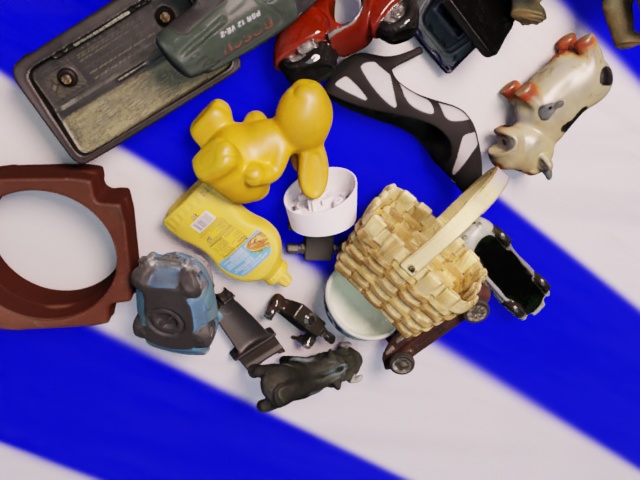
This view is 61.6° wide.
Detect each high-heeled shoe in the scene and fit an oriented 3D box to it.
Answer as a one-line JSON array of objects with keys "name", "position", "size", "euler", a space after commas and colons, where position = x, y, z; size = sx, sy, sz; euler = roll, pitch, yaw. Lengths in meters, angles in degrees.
[{"name": "high-heeled shoe", "position": [0.114, -0.136, 0.706], "size": [0.145, 0.086, 0.248], "euler": [-30, 102, -7]}]

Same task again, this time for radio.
[{"name": "radio", "position": [-0.220, -0.203, 0.626], "size": [0.230, 0.073, 0.131], "euler": [-32, 114, 1]}]

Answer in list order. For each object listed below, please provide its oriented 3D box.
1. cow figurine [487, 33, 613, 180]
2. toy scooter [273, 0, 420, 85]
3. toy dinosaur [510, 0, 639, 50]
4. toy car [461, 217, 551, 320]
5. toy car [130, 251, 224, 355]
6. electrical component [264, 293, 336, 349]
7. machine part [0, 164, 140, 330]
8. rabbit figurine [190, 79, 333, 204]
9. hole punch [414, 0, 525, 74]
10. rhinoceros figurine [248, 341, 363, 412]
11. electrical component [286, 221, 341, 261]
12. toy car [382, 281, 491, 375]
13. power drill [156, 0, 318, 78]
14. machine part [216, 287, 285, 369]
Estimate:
[{"name": "cow figurine", "position": [0.312, -0.171, 0.736], "size": [0.195, 0.085, 0.127], "euler": [-43, 106, 6]}, {"name": "toy scooter", "position": [0.018, -0.272, 0.638], "size": [0.184, 0.075, 0.135], "euler": [-20, 81, 15]}, {"name": "toy dinosaur", "position": [0.280, -0.357, 0.621], "size": [0.471, 0.105, 0.198], "euler": [14, 81, -17]}, {"name": "toy car", "position": [0.283, 0.047, 0.830], "size": [0.073, 0.056, 0.201], "euler": [-46, 113, 2]}, {"name": "toy car", "position": [-0.187, 0.070, 0.718], "size": [0.109, 0.103, 0.161], "euler": [6, 124, 6]}, {"name": "electrical component", "position": [-0.034, 0.122, 0.796], "size": [0.102, 0.078, 0.045], "euler": [44, 74, -28]}, {"name": "machine part", "position": [-0.340, 0.007, 0.682], "size": [0.201, 0.087, 0.201], "euler": [-2, 113, -9]}, {"name": "rabbit figurine", "position": [-0.052, -0.116, 0.659], "size": [0.173, 0.122, 0.162], "euler": [-36, 126, 15]}, {"name": "hole punch", "position": [0.177, -0.286, 0.672], "size": [0.142, 0.092, 0.116], "euler": [42, 68, -19]}, {"name": "rhinoceros figurine", "position": [-0.016, 0.195, 0.795], "size": [0.190, 0.073, 0.112], "euler": [-3, 160, -47]}, {"name": "electrical component", "position": [-0.002, -0.002, 0.774], "size": [0.094, 0.021, 0.063], "euler": [2, 110, -11]}, {"name": "toy car", "position": [0.166, 0.123, 0.805], "size": [0.202, 0.089, 0.053], "euler": [-40, 112, 20]}, {"name": "power drill", "position": [-0.095, -0.289, 0.529], "size": [0.232, 0.086, 0.207], "euler": [-41, 141, 0]}, {"name": "machine part", "position": [-0.115, 0.134, 0.799], "size": [0.084, 0.039, 0.138], "euler": [-27, 115, 6]}]
